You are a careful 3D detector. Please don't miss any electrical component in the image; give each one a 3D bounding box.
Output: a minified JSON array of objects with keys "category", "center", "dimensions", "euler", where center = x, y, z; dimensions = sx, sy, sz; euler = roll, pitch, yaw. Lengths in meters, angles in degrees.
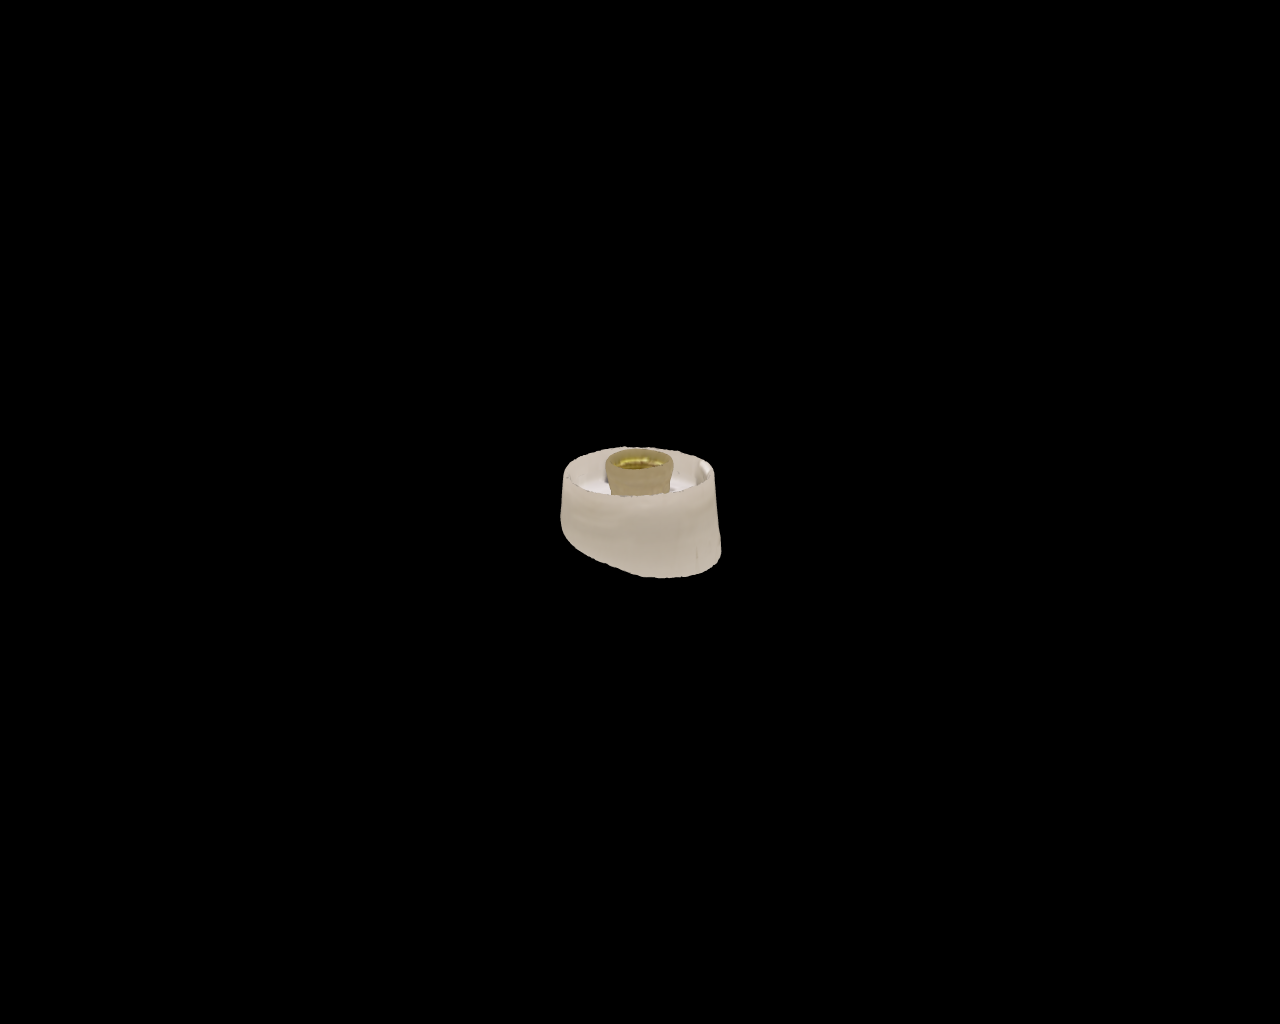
[{"category":"electrical component","center":[0.001,-0.003,0.650],"dimensions":[0.099,0.064,0.099],"euler":[0,21,0]}]
